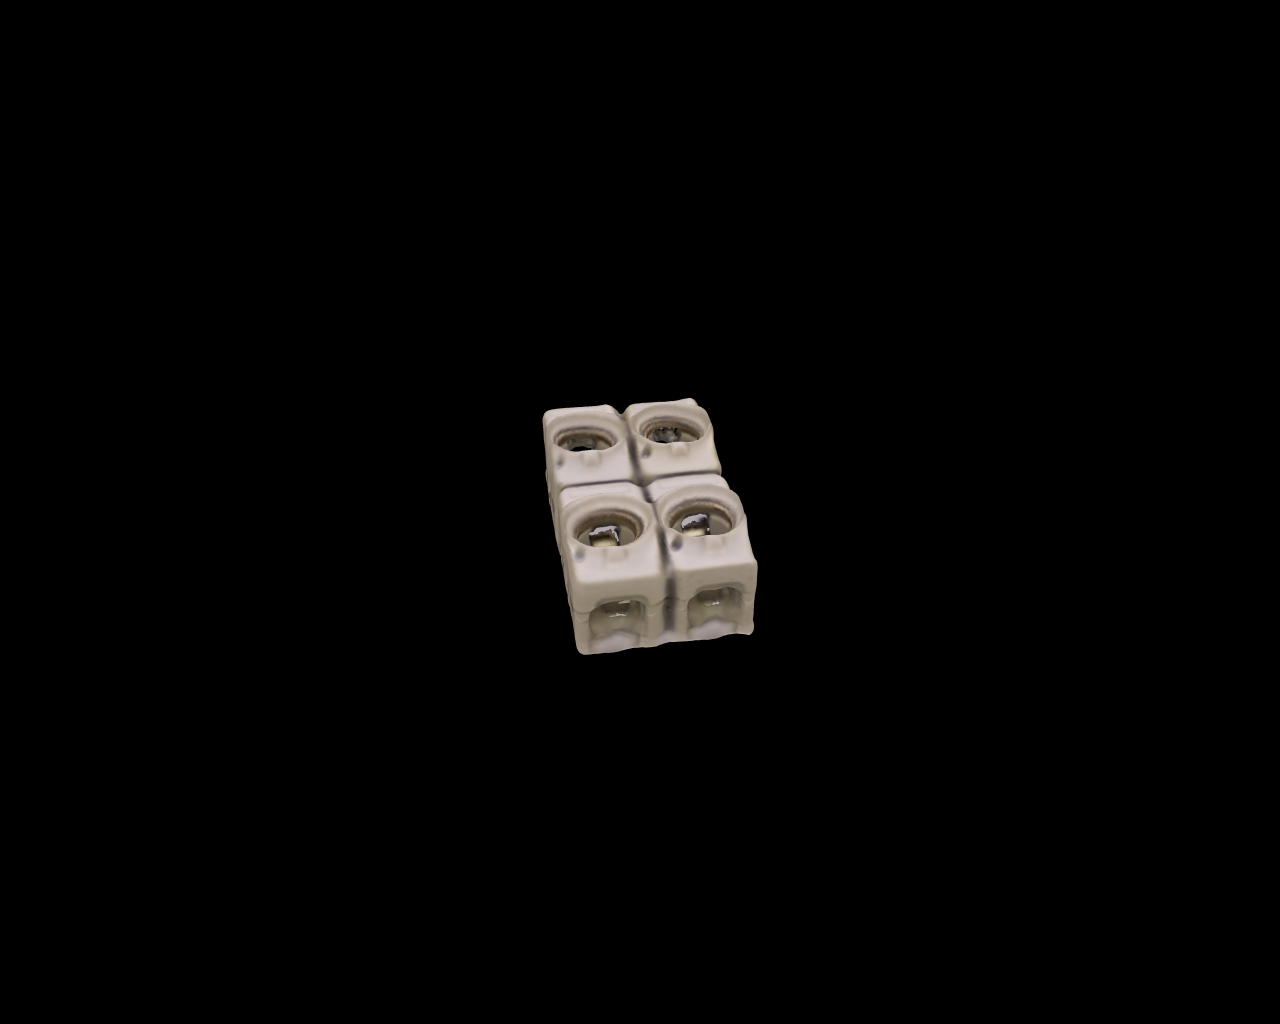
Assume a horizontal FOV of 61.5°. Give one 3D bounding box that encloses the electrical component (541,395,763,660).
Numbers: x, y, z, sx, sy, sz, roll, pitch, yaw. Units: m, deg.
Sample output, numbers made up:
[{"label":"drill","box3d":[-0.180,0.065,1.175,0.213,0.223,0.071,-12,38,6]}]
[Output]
[{"label":"electrical component","box3d":[0.001,-0.003,0.650,0.105,0.060,0.186,-6,37,-7]}]
